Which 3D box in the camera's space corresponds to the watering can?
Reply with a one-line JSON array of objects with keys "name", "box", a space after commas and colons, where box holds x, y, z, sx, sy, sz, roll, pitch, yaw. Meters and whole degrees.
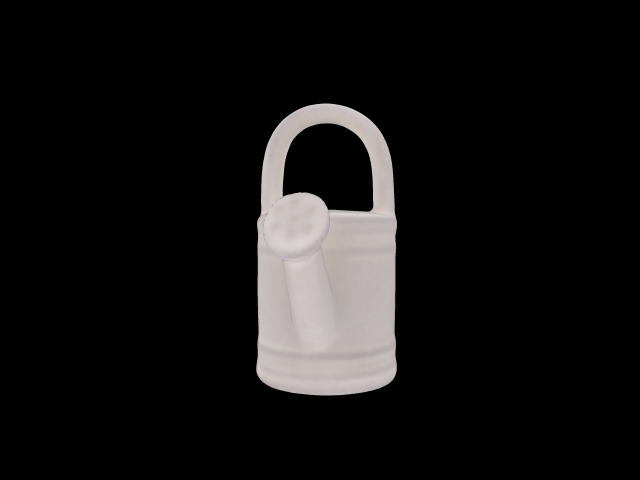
[{"name": "watering can", "box": [0.006, 0.001, 0.400, 0.101, 0.194, 0.172, -1, 4, -10]}]
